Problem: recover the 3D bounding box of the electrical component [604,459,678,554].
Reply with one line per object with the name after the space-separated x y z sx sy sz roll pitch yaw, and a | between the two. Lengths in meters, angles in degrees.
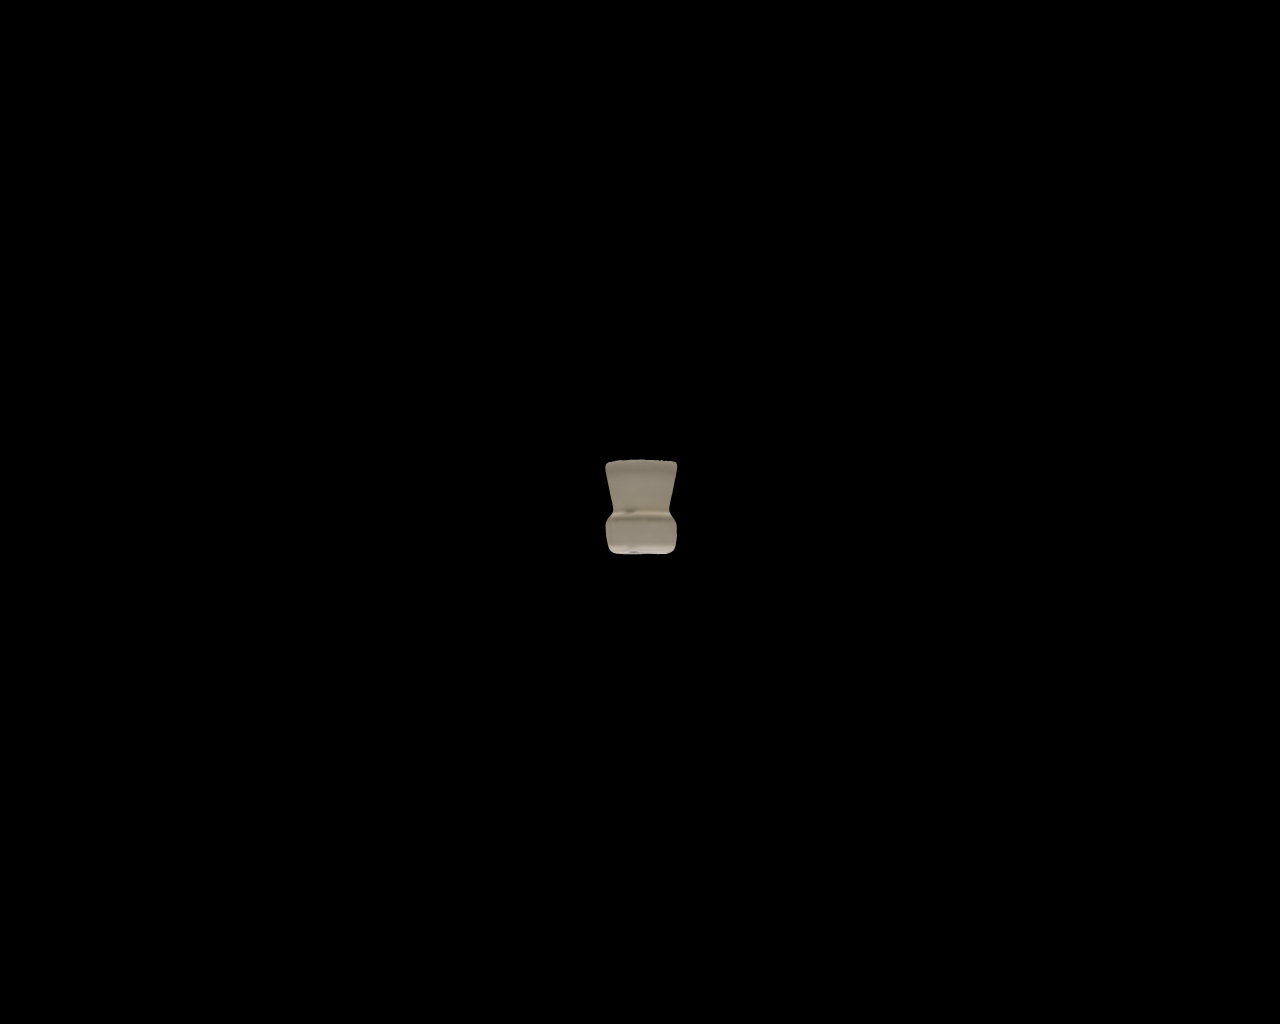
0.001 -0.003 0.650 0.045 0.055 0.045 0 -3 0 | electrical component
